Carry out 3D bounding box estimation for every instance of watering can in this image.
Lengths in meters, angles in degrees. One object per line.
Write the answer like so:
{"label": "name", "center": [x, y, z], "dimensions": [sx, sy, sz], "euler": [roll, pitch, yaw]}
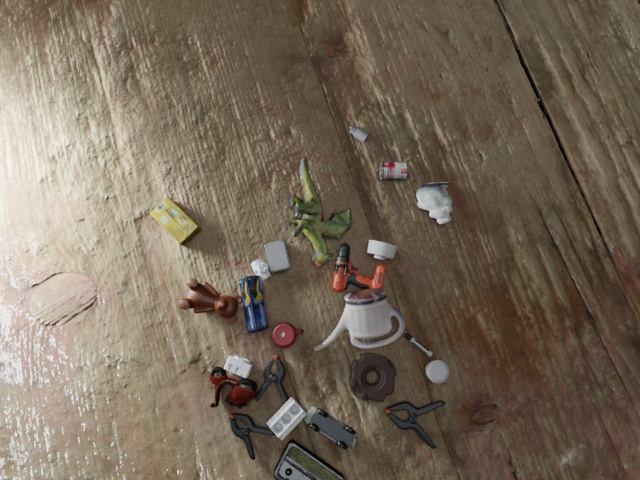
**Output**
{"label": "watering can", "center": [0.134, 0.292, 1.859], "dimensions": [0.348, 0.105, 0.222], "euler": [-9, 100, 0]}

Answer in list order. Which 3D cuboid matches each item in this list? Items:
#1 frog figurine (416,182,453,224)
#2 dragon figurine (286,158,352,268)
{"label": "frog figurine", "center": [0.438, -0.139, 1.968], "dimensions": [0.137, 0.123, 0.160], "euler": [-5, 87, 31]}
{"label": "dragon figurine", "center": [0.006, -0.099, 1.970], "dimensions": [0.242, 0.121, 0.414], "euler": [13, 79, -16]}
